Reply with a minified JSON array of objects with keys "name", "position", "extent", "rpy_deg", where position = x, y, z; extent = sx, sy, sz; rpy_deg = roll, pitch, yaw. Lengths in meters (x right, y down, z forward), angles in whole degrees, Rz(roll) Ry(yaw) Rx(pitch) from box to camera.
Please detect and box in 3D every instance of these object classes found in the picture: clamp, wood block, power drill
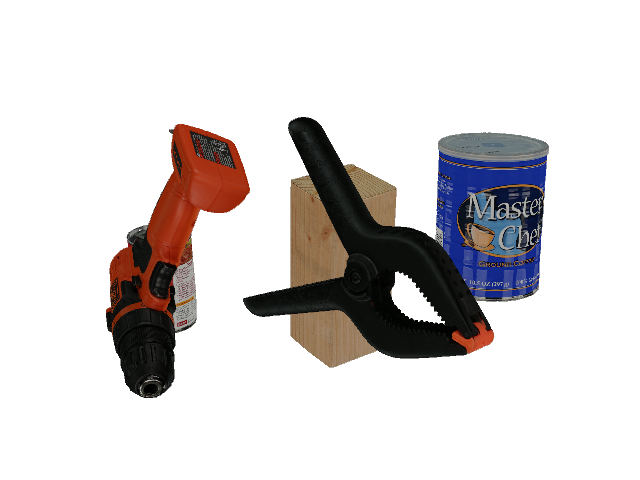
[{"name":"clamp","position":[0.033,0.013,0.760],"extent":[0.210,0.165,0.036],"rpy_deg":[24,25,35]},{"name":"wood block","position":[0.024,0.029,1.237],"extent":[0.090,0.206,0.090],"rpy_deg":[-17,31,-31]},{"name":"power drill","position":[-0.123,0.013,0.876],"extent":[0.057,0.188,0.184],"rpy_deg":[18,26,-26]}]

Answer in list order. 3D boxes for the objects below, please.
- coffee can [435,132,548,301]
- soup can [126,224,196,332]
[{"name":"coffee can","position":[0.161,-0.024,1.017],"extent":[0.103,0.140,0.103],"rpy_deg":[0,17,0]},{"name":"soup can","position":[-0.168,0.040,1.134],"extent":[0.068,0.102,0.068],"rpy_deg":[-1,22,0]}]
